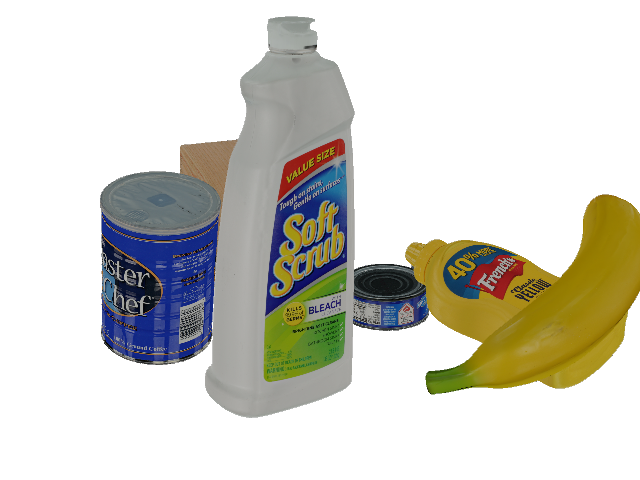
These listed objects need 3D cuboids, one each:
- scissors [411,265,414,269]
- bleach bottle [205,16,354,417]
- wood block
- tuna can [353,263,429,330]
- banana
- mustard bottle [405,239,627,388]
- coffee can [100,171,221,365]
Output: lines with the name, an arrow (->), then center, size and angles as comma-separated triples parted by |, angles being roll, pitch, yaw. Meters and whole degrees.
scissors -> 0.111, 0.054, 1.294 | 0.201, 0.016, 0.096 | -9, 40, -39
bleach bottle -> -0.026, -0.017, 0.695 | 0.102, 0.251, 0.068 | -12, 22, -33
wood block -> -0.105, -0.043, 1.320 | 0.090, 0.090, 0.206 | -7, 29, -21
tuna can -> 0.063, 0.054, 1.039 | 0.086, 0.034, 0.086 | -1, 23, 0
banana -> 0.133, 0.022, 0.559 | 0.070, 0.037, 0.197 | 12, 35, 38
mustard bottle -> 0.144, 0.046, 0.869 | 0.096, 0.058, 0.192 | -29, 41, -33
coffee can -> -0.143, 0.024, 0.946 | 0.102, 0.140, 0.103 | 5, 30, -3
